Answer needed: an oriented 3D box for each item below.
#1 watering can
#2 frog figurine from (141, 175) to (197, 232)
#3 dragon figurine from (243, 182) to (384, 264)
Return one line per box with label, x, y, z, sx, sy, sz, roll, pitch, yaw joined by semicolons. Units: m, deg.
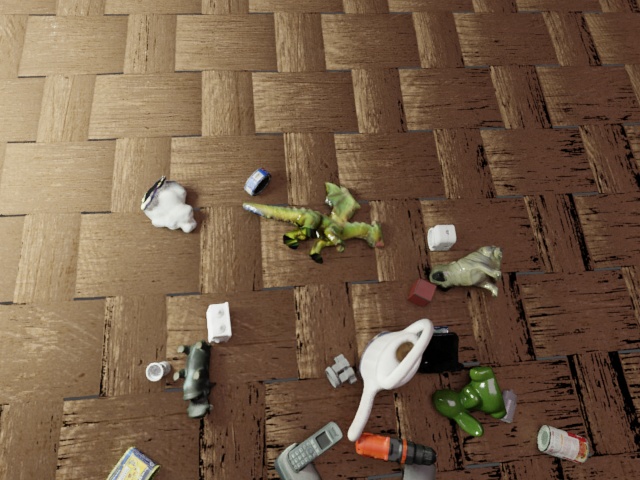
watering can;0.154;0.331;1.278;0.104;0.222;0.352;43;72;-3
frog figurine;-0.424;-0.093;1.482;0.157;0.121;0.140;39;56;-28
dragon figurine;0.005;-0.076;1.514;0.411;0.119;0.248;31;52;6
